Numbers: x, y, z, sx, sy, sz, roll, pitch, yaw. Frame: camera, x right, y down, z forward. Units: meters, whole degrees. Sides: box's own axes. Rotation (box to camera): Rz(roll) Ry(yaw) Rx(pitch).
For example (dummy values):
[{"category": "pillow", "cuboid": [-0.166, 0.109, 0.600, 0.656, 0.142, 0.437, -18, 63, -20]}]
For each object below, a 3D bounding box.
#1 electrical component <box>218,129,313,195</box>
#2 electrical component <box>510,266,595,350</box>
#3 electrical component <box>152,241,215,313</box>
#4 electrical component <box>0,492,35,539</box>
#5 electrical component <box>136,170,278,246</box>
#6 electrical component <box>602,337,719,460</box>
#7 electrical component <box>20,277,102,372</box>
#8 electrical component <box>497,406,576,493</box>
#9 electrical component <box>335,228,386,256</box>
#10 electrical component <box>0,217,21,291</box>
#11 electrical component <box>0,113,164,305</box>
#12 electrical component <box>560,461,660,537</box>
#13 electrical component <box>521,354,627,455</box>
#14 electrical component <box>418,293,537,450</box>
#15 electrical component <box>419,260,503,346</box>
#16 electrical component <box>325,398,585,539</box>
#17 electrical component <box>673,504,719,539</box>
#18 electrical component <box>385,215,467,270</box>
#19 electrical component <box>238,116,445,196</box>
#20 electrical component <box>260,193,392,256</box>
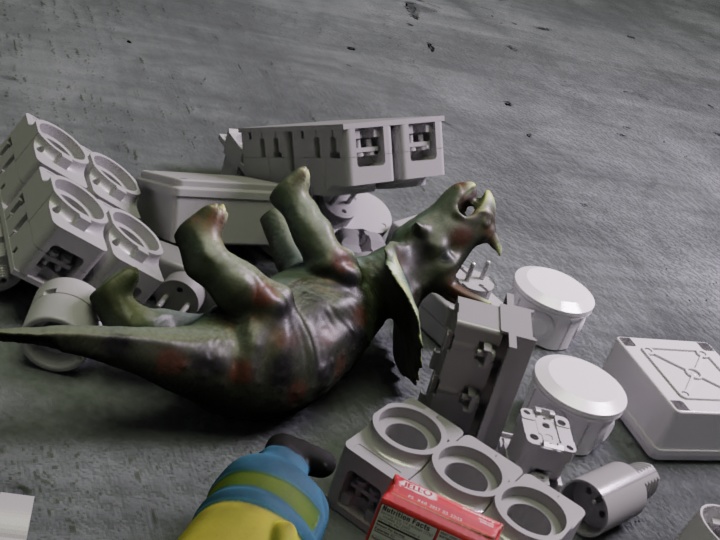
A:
[{"category": "electrical component", "cuboid": [-0.080, -0.105, 1.114, 0.121, 0.063, 0.078, 0, 33, -31]}, {"category": "electrical component", "cuboid": [0.179, 0.035, 1.031, 0.080, 0.051, 0.080, 14, 28, -8]}, {"category": "electrical component", "cuboid": [-0.143, 0.016, 0.883, 0.077, 0.043, 0.079, 20, 28, 3]}, {"category": "electrical component", "cuboid": [-0.184, 0.175, 0.567, 0.074, 0.052, 0.138, 11, 29, -14]}, {"category": "electrical component", "cuboid": [-0.135, -0.055, 0.965, 0.109, 0.056, 0.109, 1, 8, -29]}, {"category": "electrical component", "cuboid": [0.283, 0.113, 0.949, 0.109, 0.056, 0.108, 5, 31, -23]}, {"category": "electrical component", "cuboid": [-0.218, 0.041, 0.786, 0.055, 0.055, 0.047, 15, 32, -6]}, {"category": "electrical component", "cuboid": [0.130, 0.141, 0.801, 0.042, 0.063, 0.081, 13, 29, -8]}, {"category": "electrical component", "cuboid": [0.000, 0.000, 0.982, 0.078, 0.058, 0.057, 8, 27, -19]}, {"category": "electrical component", "cuboid": [-0.286, -0.013, 0.851, 0.043, 0.043, 0.081, 3, 32, -26]}, {"category": "electrical component", "cuboid": [-0.232, -0.047, 0.881, 0.105, 0.060, 0.186, 33, 16, -38]}, {"category": "electrical component", "cuboid": [0.192, 0.168, 0.810, 0.081, 0.043, 0.043, -11, 39, -42]}, {"category": "electrical component", "cuboid": [0.176, 0.111, 0.895, 0.080, 0.051, 0.080, 14, 28, -8]}, {"category": "electrical component", "cuboid": [0.084, 0.084, 0.813, 0.063, 0.121, 0.078, 14, 28, -1]}, {"category": "electrical component", "cuboid": [0.097, 0.024, 0.974, 0.066, 0.076, 0.047, -7, 37, -39]}, {"category": "electrical component", "cuboid": [0.066, 0.158, 0.734, 0.150, 0.061, 0.089, 31, 31, 23]}, {"category": "electrical component", "cuboid": [0.271, 0.217, 0.773, 0.099, 0.064, 0.099, 24, 17, -8]}, {"category": "electrical component", "cuboid": [0.072, -0.016, 1.061, 0.077, 0.047, 0.066, 34, 32, 27]}, {"category": "electrical component", "cuboid": [-0.020, -0.105, 0.988, 0.105, 0.060, 0.186, -10, 11, -33]}, {"category": "electrical component", "cuboid": [-0.027, -0.053, 1.029, 0.138, 0.073, 0.052, -5, 57, -36]}]
